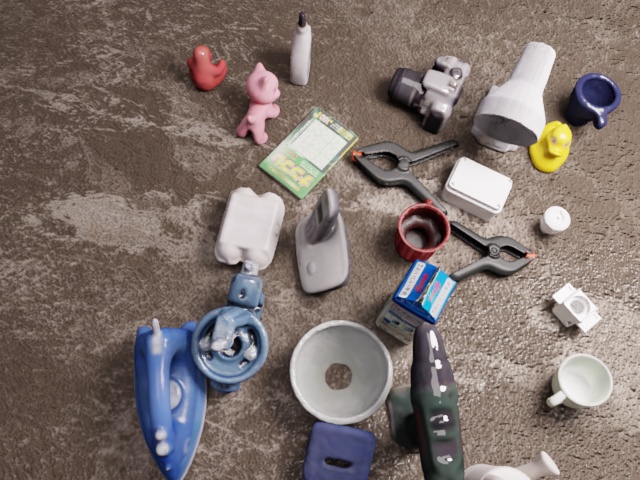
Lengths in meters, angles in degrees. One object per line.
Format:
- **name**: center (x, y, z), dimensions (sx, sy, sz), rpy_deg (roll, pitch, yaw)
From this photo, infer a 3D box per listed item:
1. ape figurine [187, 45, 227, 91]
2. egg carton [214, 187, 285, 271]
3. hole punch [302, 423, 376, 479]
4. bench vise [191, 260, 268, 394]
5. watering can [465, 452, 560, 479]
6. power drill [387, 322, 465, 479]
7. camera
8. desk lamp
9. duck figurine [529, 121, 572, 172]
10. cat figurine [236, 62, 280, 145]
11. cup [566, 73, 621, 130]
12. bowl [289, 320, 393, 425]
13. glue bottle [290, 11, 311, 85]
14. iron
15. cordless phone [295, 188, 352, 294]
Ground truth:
- **ape figurine**: center (-0.227, -0.347, 1.130), dimensions (0.077, 0.092, 0.076), rpy_deg (21, 70, 4)
- **egg carton**: center (-0.125, -0.021, 1.030), dimensions (0.107, 0.069, 0.150), rpy_deg (10, 70, 0)
- **hole punch**: center (0.031, 0.342, 0.898), dimensions (0.108, 0.091, 0.101), rpy_deg (11, 70, 0)
- **bench vise**: center (-0.145, 0.125, 0.896), dimensions (0.121, 0.220, 0.207), rpy_deg (-5, 70, -5)
- **watering can**: center (0.275, 0.380, 0.845), dimensions (0.101, 0.194, 0.173), rpy_deg (30, 71, 7)
- **power drill**: center (0.159, 0.257, 0.875), dimensions (0.075, 0.208, 0.229), rpy_deg (-7, 71, -6)
- **camera**: center (0.214, -0.311, 1.142), dimensions (0.136, 0.101, 0.143), rpy_deg (24, 70, 5)
- **desk lamp**: center (0.358, -0.252, 1.070), dimensions (0.118, 0.213, 0.203), rpy_deg (24, 70, 5)
- **duck figurine**: center (0.463, -0.195, 1.125), dimensions (0.077, 0.086, 0.104), rpy_deg (17, 70, 3)
- **cat figurine**: center (-0.116, -0.267, 1.095), dimensions (0.067, 0.118, 0.128), rpy_deg (18, 70, 3)
- **cup**: center (0.540, -0.260, 1.149), dimensions (0.091, 0.095, 0.118), rpy_deg (0, 70, -4)
- **bowl**: center (0.032, 0.222, 0.950), dimensions (0.167, 0.075, 0.167), rpy_deg (1, 70, -3)
- **glue bottle**: center (-0.036, -0.380, 1.112), dimensions (0.037, 0.173, 0.078), rpy_deg (8, 70, 0)
- **iron**: center (-0.238, 0.248, 0.886), dimensions (0.118, 0.141, 0.258), rpy_deg (-6, 71, -6)
- **cordless phone**: center (0.009, 0.003, 0.969), dimensions (0.094, 0.185, 0.147), rpy_deg (-8, 71, -6)
